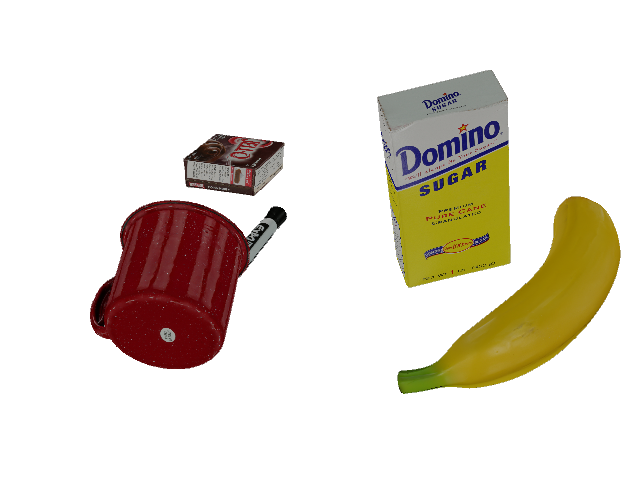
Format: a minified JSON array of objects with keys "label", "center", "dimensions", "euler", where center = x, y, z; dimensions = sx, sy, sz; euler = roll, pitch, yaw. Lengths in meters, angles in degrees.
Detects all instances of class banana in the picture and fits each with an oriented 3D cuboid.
[{"label":"banana","center":[0.119,0.023,0.565],"dimensions":[0.070,0.037,0.197],"euler":[12,35,37]}]

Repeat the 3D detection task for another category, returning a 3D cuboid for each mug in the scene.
[{"label":"mug","center":[-0.111,0.036,0.733],"dimensions":[0.117,0.081,0.093],"euler":[-15,-47,23]}]

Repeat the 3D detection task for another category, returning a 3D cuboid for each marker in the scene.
[{"label":"marker","center":[-0.059,-0.001,0.998],"dimensions":[0.020,0.020,0.121],"euler":[0,27,22]}]

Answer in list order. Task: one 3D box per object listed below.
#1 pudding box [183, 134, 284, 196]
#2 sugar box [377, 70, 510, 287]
[{"label":"pudding box","center":[-0.101,-0.091,1.270],"dimensions":[0.090,0.039,0.113],"euler":[7,25,14]},{"label":"sugar box","center":[0.101,-0.044,0.845],"dimensions":[0.093,0.048,0.176],"euler":[-14,-43,-2]}]
